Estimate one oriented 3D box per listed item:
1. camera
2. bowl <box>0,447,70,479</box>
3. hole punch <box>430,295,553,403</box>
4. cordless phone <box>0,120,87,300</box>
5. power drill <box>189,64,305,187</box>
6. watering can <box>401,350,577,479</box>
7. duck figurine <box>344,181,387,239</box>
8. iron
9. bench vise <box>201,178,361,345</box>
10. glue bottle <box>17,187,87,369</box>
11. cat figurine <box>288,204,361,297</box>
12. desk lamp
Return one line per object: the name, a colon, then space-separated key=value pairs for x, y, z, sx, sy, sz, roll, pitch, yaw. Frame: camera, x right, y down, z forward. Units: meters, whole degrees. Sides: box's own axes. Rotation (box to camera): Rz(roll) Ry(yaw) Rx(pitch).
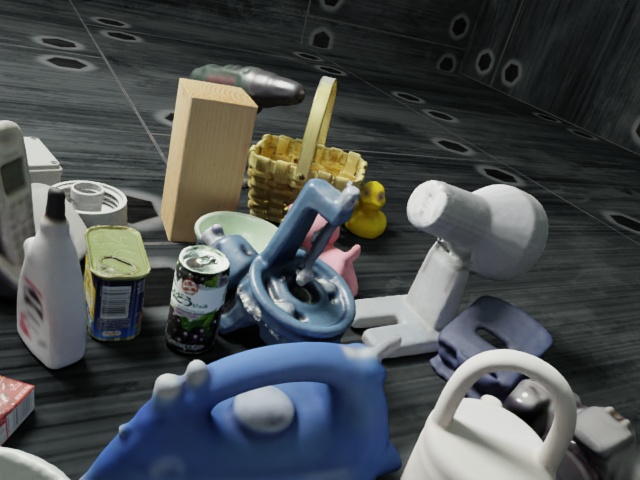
camera: x=0.215 y=0.199 z=0.529 sx=0.137 sy=0.101 sz=0.142 roll=-6 pitch=34 yaw=-38
bowl: x=-0.215 y=0.200 z=0.314 sx=0.167 sy=0.075 sz=0.167 roll=13 pitch=26 yaw=-6
hole punch: x=0.200 y=0.130 z=0.668 sx=0.101 sy=0.091 sz=0.108 roll=-13 pitch=38 yaw=-44
cordless phone: x=-0.311 y=-0.044 z=0.615 sx=0.094 sy=0.185 sz=0.147 roll=15 pitch=26 yaw=-1
power drill: x=-0.139 y=-0.205 z=1.003 sx=0.229 sy=0.208 sz=0.076 roll=27 pitch=28 yaw=22
watering can: x=0.123 y=0.171 z=0.426 sx=0.101 sy=0.194 sz=0.172 roll=12 pitch=26 yaw=-8
duck figurine: x=0.085 y=-0.061 z=0.985 sx=0.077 sy=0.086 sz=0.104 roll=15 pitch=26 yaw=-1
iron: x=-0.051 y=0.137 z=0.454 sx=0.259 sy=0.141 sz=0.118 roll=1 pitch=29 yaw=-27
bench vise: x=-0.046 y=0.024 z=0.591 sx=0.207 sy=0.220 sz=0.122 roll=21 pitch=26 yaw=11
glue bottle: x=-0.243 y=0.030 z=0.521 sx=0.078 sy=0.173 sz=0.037 roll=30 pitch=29 yaw=27
cat figurine: x=0.007 y=0.003 z=0.779 sx=0.067 sy=0.118 sz=0.127 roll=-10 pitch=36 yaw=-42
desk lamp: x=0.156 y=0.028 z=0.704 sx=0.204 sy=0.213 sz=0.117 roll=-2 pitch=31 yaw=-32
